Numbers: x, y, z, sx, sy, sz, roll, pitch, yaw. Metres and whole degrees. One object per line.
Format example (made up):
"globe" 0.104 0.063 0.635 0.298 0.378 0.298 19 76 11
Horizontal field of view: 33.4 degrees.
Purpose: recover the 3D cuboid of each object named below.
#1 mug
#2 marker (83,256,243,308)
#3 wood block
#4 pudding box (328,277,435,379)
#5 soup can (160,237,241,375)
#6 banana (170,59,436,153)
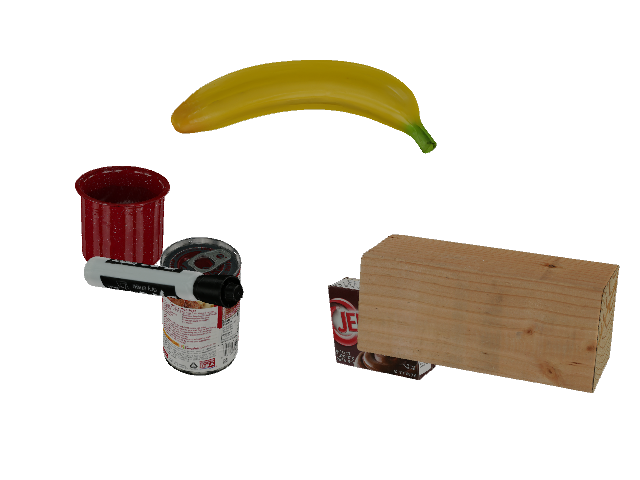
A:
"mug" -0.200 -0.026 1.087 0.093 0.081 0.117 4 28 -4
"marker" -0.093 0.024 0.630 0.121 0.020 0.020 6 4 38
"wood block" 0.144 0.058 0.929 0.206 0.090 0.090 8 16 22
"pudding box" 0.064 0.091 1.127 0.114 0.090 0.039 6 22 37
"soup can" -0.103 0.058 0.922 0.068 0.102 0.068 3 36 -2
"banana" -0.011 -0.106 0.798 0.197 0.069 0.037 3 -39 -5
